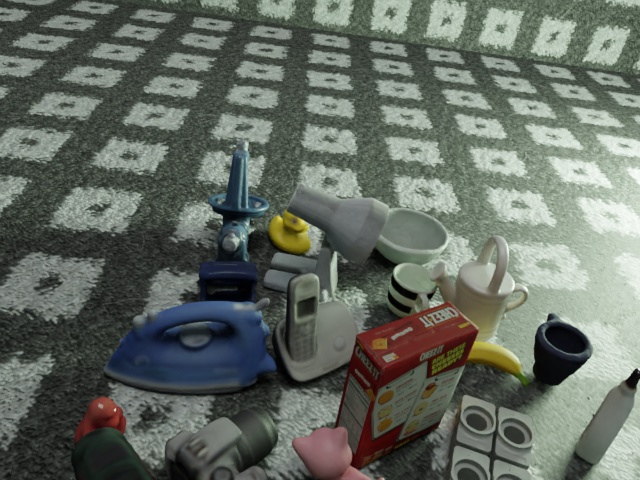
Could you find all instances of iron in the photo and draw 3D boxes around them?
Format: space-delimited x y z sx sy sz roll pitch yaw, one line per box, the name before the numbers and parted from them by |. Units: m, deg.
iron | -0.195 0.146 0.864 0.259 0.141 0.118 -1 36 -15

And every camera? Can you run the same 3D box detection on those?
camera | -0.108 0.279 0.732 0.142 0.101 0.137 32 41 29

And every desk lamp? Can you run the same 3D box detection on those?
desk lamp | 0.010 0.004 1.050 0.203 0.213 0.118 12 35 4

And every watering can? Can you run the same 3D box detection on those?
watering can | 0.286 0.081 1.022 0.173 0.194 0.100 -5 37 -19

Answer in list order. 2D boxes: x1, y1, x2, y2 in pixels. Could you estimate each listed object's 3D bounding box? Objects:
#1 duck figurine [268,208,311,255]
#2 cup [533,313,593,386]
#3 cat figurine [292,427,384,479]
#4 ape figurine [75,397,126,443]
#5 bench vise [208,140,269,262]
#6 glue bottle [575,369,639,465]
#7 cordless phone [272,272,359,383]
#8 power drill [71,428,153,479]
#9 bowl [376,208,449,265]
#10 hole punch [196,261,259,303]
duck figurine | -0.061 -0.030 1.192 0.104 0.086 0.078 34 42 32
cup | 0.398 0.191 0.978 0.091 0.095 0.117 7 35 -2
cat figurine | 0.026 0.292 0.730 0.127 0.118 0.067 25 38 22
ape figurine | -0.282 0.244 0.749 0.076 0.092 0.078 14 35 8
bench vise | -0.149 -0.067 1.107 0.122 0.220 0.207 -5 37 -19
glue bottle | 0.428 0.249 0.835 0.037 0.173 0.078 27 39 24
cordless phone | 0.000 0.123 0.903 0.148 0.185 0.093 -19 43 -34
power drill | -0.183 0.311 0.575 0.076 0.208 0.228 -18 43 -33
bowl | 0.182 0.005 1.208 0.167 0.075 0.167 6 35 -4
hole punch | -0.167 0.067 1.027 0.109 0.091 0.101 1 36 -11
